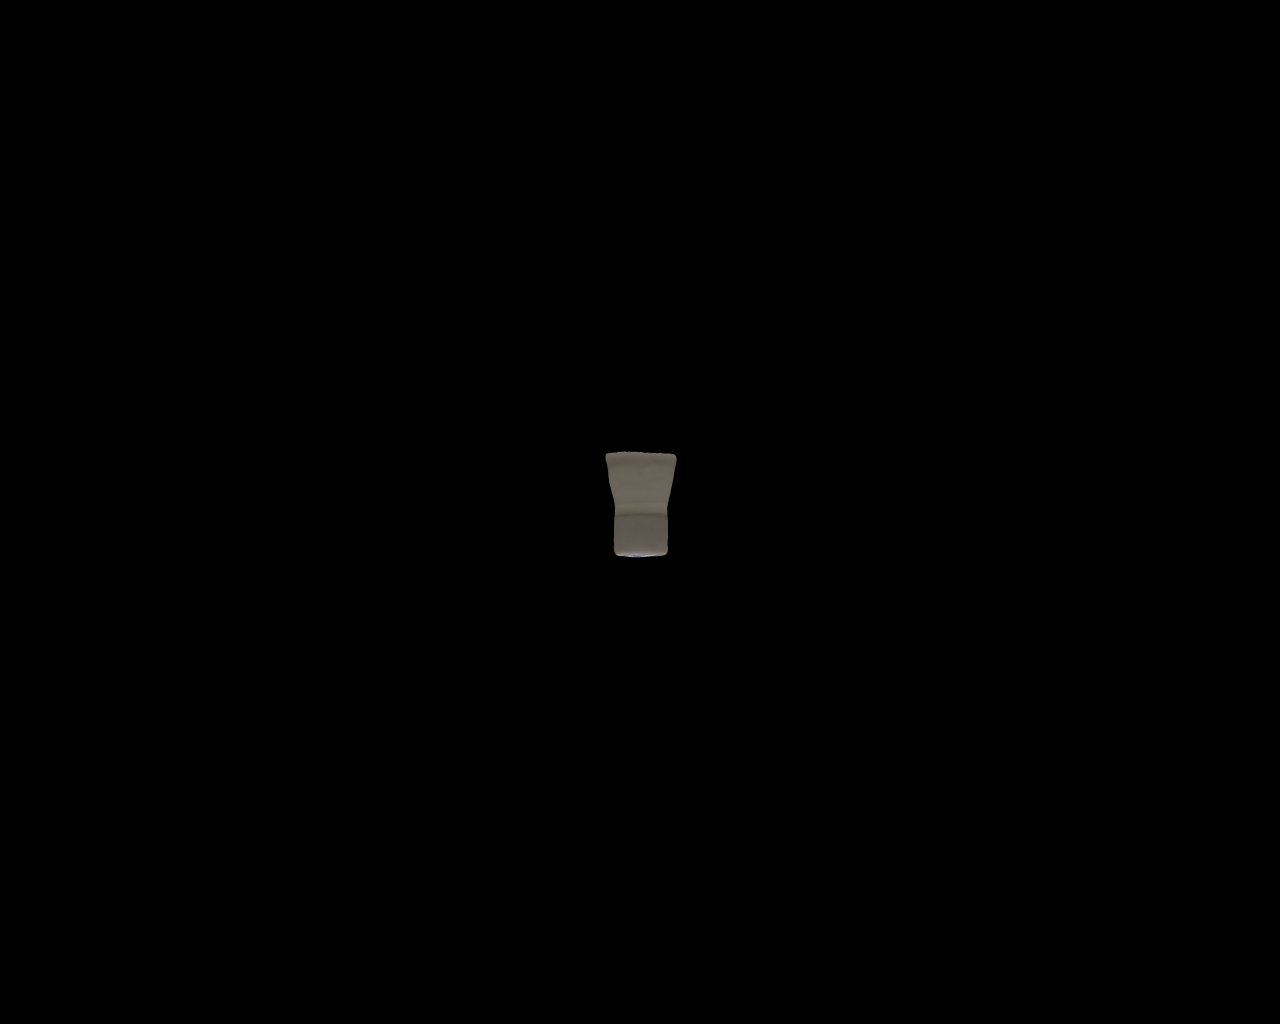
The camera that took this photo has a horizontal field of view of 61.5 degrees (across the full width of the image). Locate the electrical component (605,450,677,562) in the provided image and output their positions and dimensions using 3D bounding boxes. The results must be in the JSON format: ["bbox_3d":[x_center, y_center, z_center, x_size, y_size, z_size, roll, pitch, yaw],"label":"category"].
[{"bbox_3d":[0.001,-0.003,0.650,0.044,0.065,0.044,0,-5,0],"label":"electrical component"}]
